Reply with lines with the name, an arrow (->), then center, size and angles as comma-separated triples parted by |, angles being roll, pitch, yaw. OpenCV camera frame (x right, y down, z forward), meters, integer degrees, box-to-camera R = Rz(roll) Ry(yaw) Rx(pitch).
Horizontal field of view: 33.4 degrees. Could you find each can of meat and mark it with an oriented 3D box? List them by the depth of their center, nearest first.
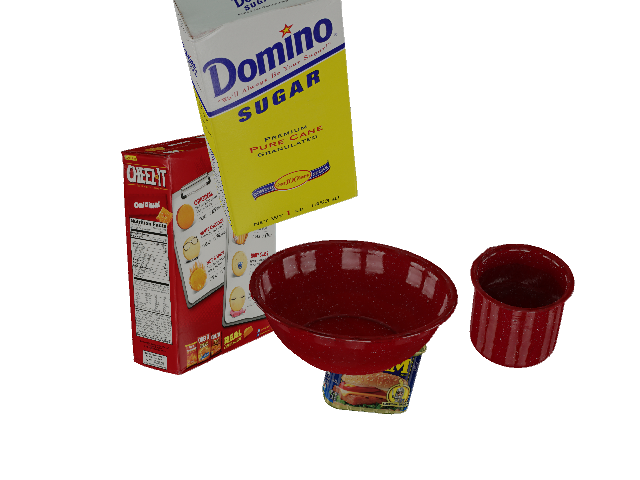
can of meat -> 0.057, 0.142, 1.180 | 0.102, 0.084, 0.057 | 8, 23, -11

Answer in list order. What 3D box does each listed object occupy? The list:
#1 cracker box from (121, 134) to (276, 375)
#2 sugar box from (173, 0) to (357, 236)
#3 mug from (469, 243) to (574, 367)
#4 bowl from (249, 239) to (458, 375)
cracker box -> -0.117, 0.006, 1.062 | 0.072, 0.214, 0.163 | 8, 16, 33
sugar box -> -0.029, -0.085, 0.673 | 0.093, 0.048, 0.176 | -20, -37, -9
mug -> 0.178, 0.056, 0.994 | 0.093, 0.081, 0.117 | -12, 41, -14
bowl -> 0.025, 0.058, 0.837 | 0.162, 0.055, 0.162 | 2, 26, -1
